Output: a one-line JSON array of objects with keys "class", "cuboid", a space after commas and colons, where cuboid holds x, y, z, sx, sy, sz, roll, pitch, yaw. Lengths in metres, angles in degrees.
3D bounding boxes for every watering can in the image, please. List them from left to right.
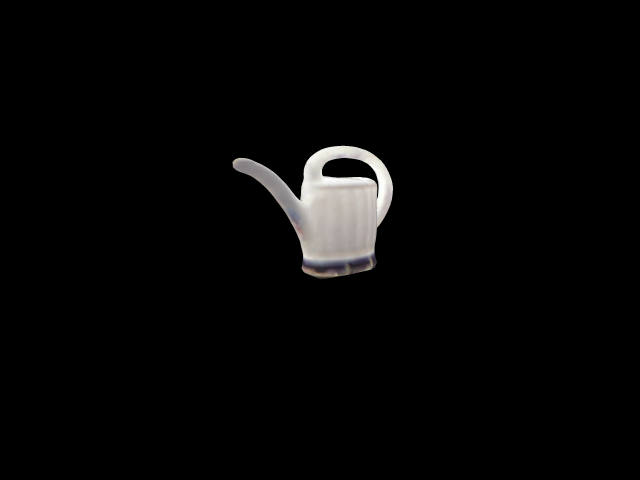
[{"class": "watering can", "cuboid": [0.003, -0.043, 0.850, 0.349, 0.223, 0.104, -8, 11, -42]}]
